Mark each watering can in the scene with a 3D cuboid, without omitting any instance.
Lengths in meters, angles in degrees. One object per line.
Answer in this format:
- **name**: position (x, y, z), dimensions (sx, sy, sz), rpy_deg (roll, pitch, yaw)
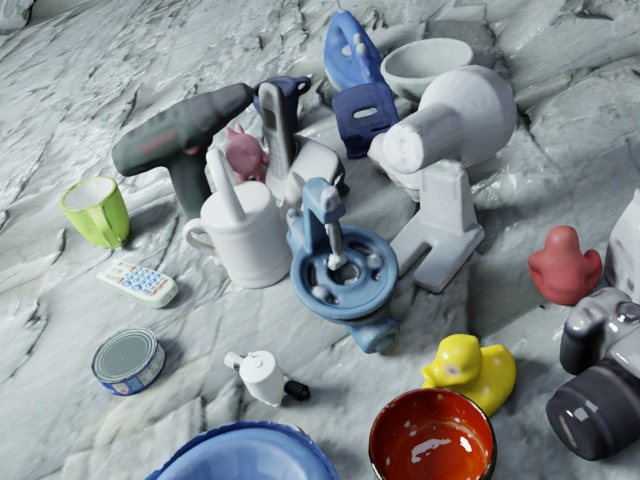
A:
- **watering can**: position (-0.099, -0.039, 0.765), dimensions (0.173, 0.194, 0.100), rpy_deg (-32, 42, -17)

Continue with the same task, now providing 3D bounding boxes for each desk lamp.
- **desk lamp**: position (0.151, -0.082, 0.708), dimensions (0.117, 0.214, 0.203), rpy_deg (19, 52, 36)

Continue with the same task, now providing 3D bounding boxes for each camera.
- **camera**: position (0.267, 0.123, 0.521), dimensions (0.137, 0.101, 0.142), rpy_deg (-27, 41, -11)

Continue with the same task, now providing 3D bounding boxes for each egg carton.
- **egg carton**: position (0.146, -0.124, 0.870), dimensions (0.107, 0.069, 0.150), rpy_deg (-28, 41, -12)

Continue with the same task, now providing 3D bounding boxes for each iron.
- **iron**: position (0.070, -0.368, 1.119), dimensions (0.118, 0.142, 0.257), rpy_deg (-18, 40, -1)

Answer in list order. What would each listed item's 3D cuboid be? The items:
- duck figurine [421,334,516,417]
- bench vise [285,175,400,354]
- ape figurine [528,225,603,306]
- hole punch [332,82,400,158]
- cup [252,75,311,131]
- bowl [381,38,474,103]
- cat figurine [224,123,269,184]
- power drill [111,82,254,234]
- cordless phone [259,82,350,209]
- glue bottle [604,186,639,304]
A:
- **duck figurine**: position (0.145, 0.128, 0.571), dimensions (0.104, 0.086, 0.077), rpy_deg (-25, 40, -9)
- **bench vise**: position (-0.002, 0.009, 0.654), dimensions (0.206, 0.220, 0.122), rpy_deg (25, 56, 39)
- **ape figurine**: position (0.273, 0.022, 0.641), dimensions (0.077, 0.092, 0.076), rpy_deg (10, 47, 29)
- **hole punch**: position (0.082, -0.204, 0.968), dimensions (0.108, 0.091, 0.101), rpy_deg (-14, 40, 4)
- **cup**: position (-0.064, -0.250, 1.070), dimensions (0.118, 0.095, 0.091), rpy_deg (-24, 40, -8)
- **bowl**: position (0.198, -0.299, 1.048), dimensions (0.167, 0.075, 0.167), rpy_deg (-10, 40, 9)
- **cat figurine**: position (-0.127, -0.147, 0.958), dimensions (0.067, 0.118, 0.127), rpy_deg (-16, 40, 2)
- **power drill**: position (-0.183, -0.118, 0.873), dimensions (0.229, 0.209, 0.075), rpy_deg (-17, 40, 1)
- **cordless phone**: position (-0.036, -0.139, 0.863), dimensions (0.094, 0.185, 0.147), rpy_deg (-39, 45, -24)
- **glue bottle**: position (0.329, -0.004, 0.587), dimensions (0.037, 0.173, 0.078), rpy_deg (-14, 40, 4)
